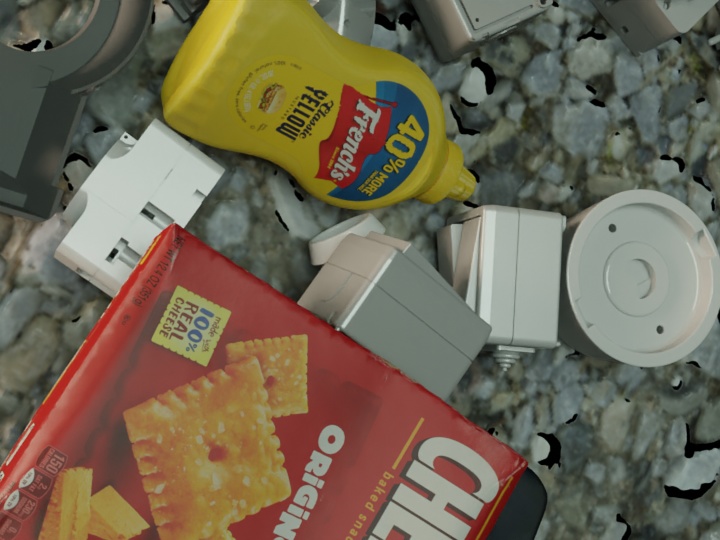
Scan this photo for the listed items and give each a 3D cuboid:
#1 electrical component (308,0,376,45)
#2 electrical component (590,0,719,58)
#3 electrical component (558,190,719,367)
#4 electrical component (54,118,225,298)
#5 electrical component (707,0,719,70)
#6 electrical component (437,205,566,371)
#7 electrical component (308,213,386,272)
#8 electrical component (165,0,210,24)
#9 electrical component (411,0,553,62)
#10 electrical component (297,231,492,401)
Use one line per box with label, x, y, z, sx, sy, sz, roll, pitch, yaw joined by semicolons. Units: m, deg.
electrical component;-0.025;-0.162;0.628;0.043;0.079;0.077;-1;84;26
electrical component;0.220;-0.228;0.715;0.150;0.062;0.089;-44;99;-16
electrical component;0.164;0.007;0.677;0.108;0.060;0.108;2;85;-17
electrical component;-0.126;-0.034;0.595;0.056;0.050;0.089;37;76;-12
electrical component;0.269;-0.160;0.732;0.076;0.047;0.083;-27;94;-18
electrical component;0.081;0.012;0.650;0.061;0.062;0.096;6;83;-17
electrical component;0.000;0.000;0.635;0.066;0.048;0.055;-29;102;-18
electrical component;-0.083;-0.196;0.622;0.089;0.050;0.055;-42;98;-16
electrical component;0.062;-0.185;0.662;0.062;0.061;0.096;-27;93;-17
electrical component;0.025;0.027;0.590;0.096;0.062;0.061;38;83;-25
